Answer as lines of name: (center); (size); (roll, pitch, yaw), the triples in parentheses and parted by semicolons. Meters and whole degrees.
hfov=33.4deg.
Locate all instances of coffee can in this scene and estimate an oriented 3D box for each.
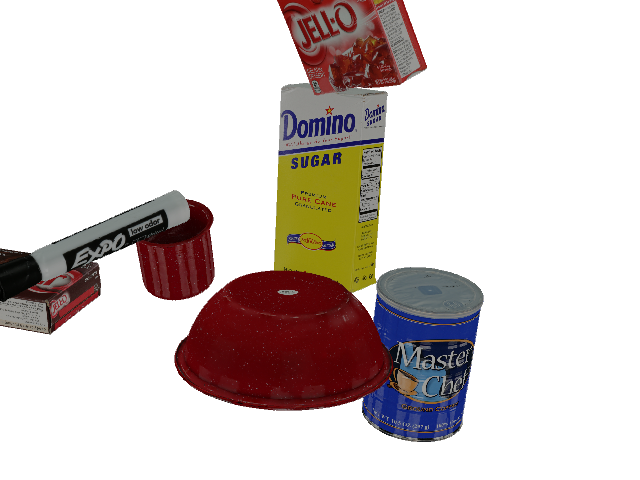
coffee can: (0.098, 0.110, 1.045); (0.103, 0.140, 0.103); (5, 22, -2)

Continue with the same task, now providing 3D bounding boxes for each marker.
marker: (-0.125, 0.002, 0.575); (0.120, 0.020, 0.020); (-26, 14, -32)

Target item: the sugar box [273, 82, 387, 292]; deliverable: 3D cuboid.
sugar box: (0.007, -0.049, 0.956); (0.093, 0.176, 0.048); (11, 18, 35)

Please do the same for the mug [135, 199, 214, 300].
mug: (-0.170, 0.008, 1.192); (0.117, 0.081, 0.093); (25, 44, 34)

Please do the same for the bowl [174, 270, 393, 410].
bowl: (-0.025, 0.063, 0.778); (0.162, 0.055, 0.162); (2, 19, -1)

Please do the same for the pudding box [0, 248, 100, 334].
pudding box: (-0.272, 0.045, 0.975); (0.114, 0.039, 0.090); (6, 21, 18)

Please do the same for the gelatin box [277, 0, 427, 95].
gelatin box: (0.017, -0.133, 0.674); (0.030, 0.073, 0.089); (-35, 22, -32)
